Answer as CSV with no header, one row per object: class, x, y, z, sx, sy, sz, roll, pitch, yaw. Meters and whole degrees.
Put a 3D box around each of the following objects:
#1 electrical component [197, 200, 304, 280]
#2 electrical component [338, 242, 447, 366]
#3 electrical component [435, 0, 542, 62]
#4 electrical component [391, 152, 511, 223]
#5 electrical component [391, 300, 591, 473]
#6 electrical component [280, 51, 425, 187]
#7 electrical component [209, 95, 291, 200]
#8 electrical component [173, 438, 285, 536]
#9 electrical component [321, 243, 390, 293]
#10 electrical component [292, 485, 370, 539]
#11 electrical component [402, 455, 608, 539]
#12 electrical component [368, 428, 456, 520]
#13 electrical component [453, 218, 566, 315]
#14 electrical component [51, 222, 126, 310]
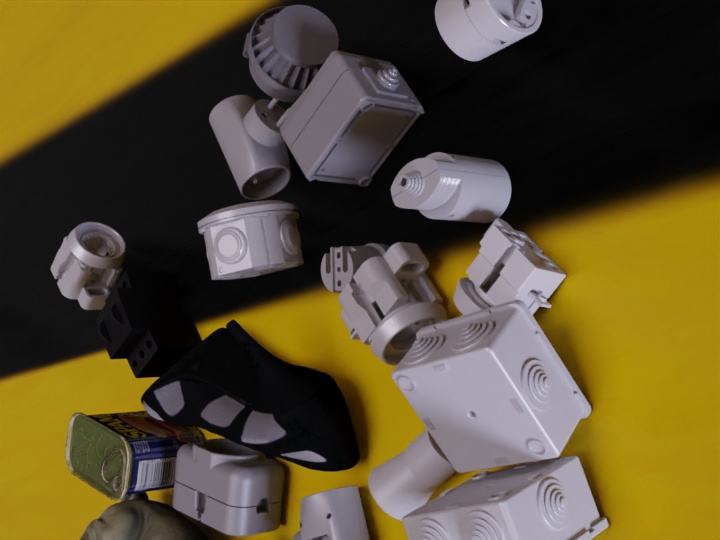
electrical component,-0.085,-0.023,0.847,0.080,0.080,0.051,-15,83,45
electrical component,0.025,0.029,0.746,0.078,0.058,0.057,-54,51,31
electrical component,0.082,-0.167,0.696,0.047,0.055,0.055,-25,71,47
electrical component,0.056,-0.054,0.699,0.043,0.081,0.043,-2,88,46
electrical component,0.079,0.075,0.666,0.100,0.048,0.099,-20,109,44
electrical component,-0.005,-0.116,0.778,0.096,0.062,0.061,-51,55,32
electrical component,-0.080,-0.111,0.869,0.079,0.043,0.077,-45,58,35
electrical component,-0.108,0.174,0.882,0.095,0.054,0.059,10,96,46
electrical component,0.000,0.000,0.781,0.040,0.046,0.040,-2,87,46
electrical component,-0.026,0.208,0.803,0.079,0.043,0.077,-29,69,42
electrical component,0.086,0.152,0.651,0.100,0.100,0.048,-22,86,44
electrical component,0.042,0.136,0.738,0.065,0.044,0.044,-48,57,28
electrical component,0.092,0.008,0.686,0.055,0.048,0.066,-55,53,21
electrical component,-0.262,-0.009,1.046,0.078,0.058,0.057,57,129,31
